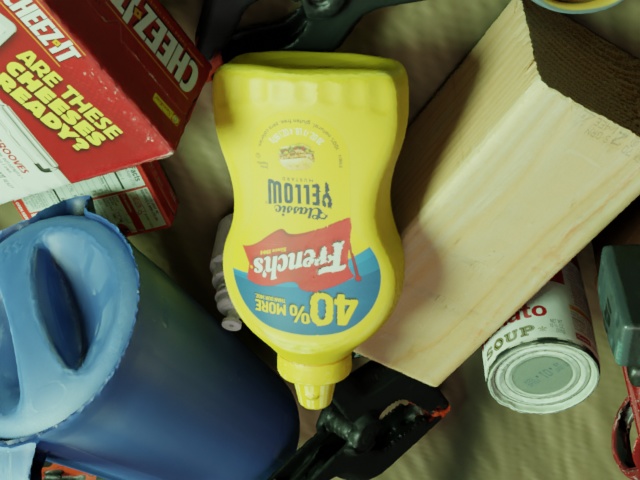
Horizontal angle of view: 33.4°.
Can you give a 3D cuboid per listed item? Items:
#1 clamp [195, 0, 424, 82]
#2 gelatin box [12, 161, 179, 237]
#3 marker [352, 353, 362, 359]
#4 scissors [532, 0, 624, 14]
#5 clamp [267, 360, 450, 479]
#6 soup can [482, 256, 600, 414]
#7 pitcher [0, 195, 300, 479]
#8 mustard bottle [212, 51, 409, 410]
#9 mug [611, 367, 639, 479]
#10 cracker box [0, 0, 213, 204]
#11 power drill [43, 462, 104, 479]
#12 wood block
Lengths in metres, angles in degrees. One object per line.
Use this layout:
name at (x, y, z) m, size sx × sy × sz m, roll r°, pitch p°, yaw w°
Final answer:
clamp at (-0.002, -0.141, 0.532) m, size 0.172 × 0.039 × 0.120 m, roll -25°, pitch 127°, yaw 17°
gelatin box at (-0.139, -0.034, 0.639) m, size 0.089 × 0.030 × 0.073 m, roll -12°, pitch 130°, yaw 12°
marker at (0.037, 0.070, 0.735) m, size 0.121 × 0.020 × 0.020 m, roll -13°, pitch 131°, yaw 13°
scissors at (0.076, -0.157, 0.494) m, size 0.201 × 0.016 × 0.096 m, roll 9°, pitch 120°, yaw -27°
clamp at (0.012, 0.131, 0.701) m, size 0.209 × 0.036 × 0.165 m, roll 7°, pitch 109°, yaw -52°
soup can at (0.131, 0.047, 0.656) m, size 0.068 × 0.102 × 0.068 m, roll 1°, pitch 133°, yaw 1°
pitcher at (-0.108, 0.099, 0.648) m, size 0.149 × 0.145 × 0.242 m, roll -46°, pitch 144°, yaw -2°
mustard bottle at (-0.004, 0.001, 0.558) m, size 0.096 × 0.058 × 0.192 m, roll 4°, pitch 112°, yaw 14°
mug at (0.205, 0.088, 0.590) m, size 0.093 × 0.081 × 0.117 m, roll 23°, pitch 129°, yaw -18°
cracker box at (-0.186, -0.096, 0.524) m, size 0.214 × 0.072 × 0.164 m, roll -13°, pitch 133°, yaw 34°
power drill at (-0.184, 0.138, 0.778) m, size 0.184 × 0.057 × 0.188 m, roll 2°, pitch 132°, yaw -1°
wood block at (0.088, -0.022, 0.602) m, size 0.090 × 0.091 × 0.206 m, roll 25°, pitch 129°, yaw -19°
